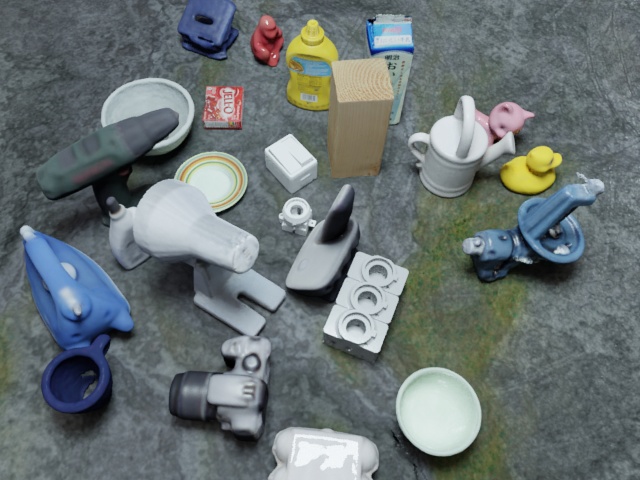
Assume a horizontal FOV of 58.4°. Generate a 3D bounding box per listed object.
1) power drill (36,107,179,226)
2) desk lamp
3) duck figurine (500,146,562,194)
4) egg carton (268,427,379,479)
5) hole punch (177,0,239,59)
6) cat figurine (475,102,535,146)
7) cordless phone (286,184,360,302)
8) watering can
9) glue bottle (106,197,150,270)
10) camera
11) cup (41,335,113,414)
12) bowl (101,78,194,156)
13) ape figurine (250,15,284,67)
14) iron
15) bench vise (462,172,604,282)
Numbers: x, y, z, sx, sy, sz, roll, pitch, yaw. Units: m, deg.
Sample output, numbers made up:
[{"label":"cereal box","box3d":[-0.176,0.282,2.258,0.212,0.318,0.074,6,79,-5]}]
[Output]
[{"label":"power drill","box3d":[-0.320,-0.107,0.926,0.230,0.208,0.075,-25,65,-14]},{"label":"desk lamp","box3d":[-0.159,0.025,0.858,0.203,0.213,0.118,29,65,13]},{"label":"duck figurine","box3d":[0.384,-0.134,1.034,0.104,0.086,0.077,-4,62,-4]},{"label":"egg carton","box3d":[0.006,0.317,0.789,0.150,0.069,0.107,5,62,1]},{"label":"hole punch","box3d":[-0.229,-0.441,1.174,0.108,0.091,0.101,21,63,9]},{"label":"cat figurine","box3d":[0.322,-0.224,1.062,0.127,0.118,0.067,26,64,12]},{"label":"cordless phone","box3d":[0.008,0.003,0.891,0.094,0.185,0.148,20,63,9]},{"label":"watering can","box3d":[0.244,-0.167,0.985,0.173,0.194,0.101,-13,63,-9]},{"label":"glue bottle","box3d":[-0.302,-0.018,0.899,0.078,0.173,0.037,-37,69,-19]},{"label":"camera","box3d":[-0.142,0.208,0.825,0.137,0.101,0.143,4,62,0]},{"label":"cup","box3d":[-0.331,0.199,0.826,0.091,0.095,0.118,21,63,9]},{"label":"bowl","box3d":[-0.310,-0.215,1.059,0.167,0.075,0.167,1,62,-1]},{"label":"ape figurine","box3d":[-0.107,-0.413,1.163,0.078,0.092,0.076,-39,69,-20]},{"label":"iron","box3d":[-0.401,0.054,0.875,0.119,0.141,0.257,-37,69,-19]},{"label":"bench vise","box3d":[0.337,-0.009,0.889,0.208,0.220,0.121,-27,66,-15]}]
